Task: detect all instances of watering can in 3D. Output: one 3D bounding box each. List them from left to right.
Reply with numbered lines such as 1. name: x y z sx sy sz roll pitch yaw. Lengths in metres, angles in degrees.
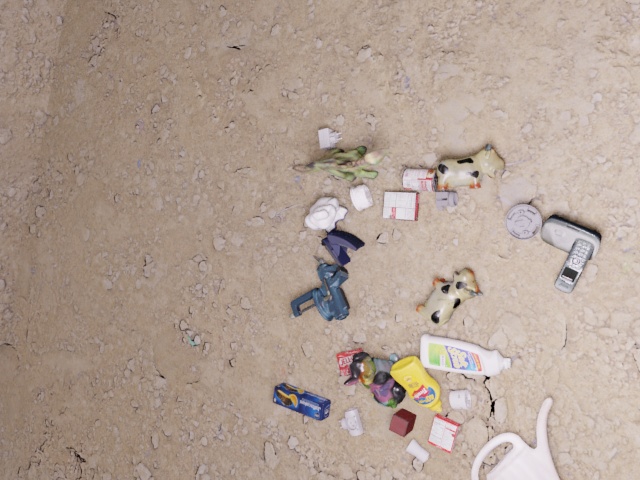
1. watering can: 0.564 0.606 1.374 0.227 0.104 0.344 45 109 22

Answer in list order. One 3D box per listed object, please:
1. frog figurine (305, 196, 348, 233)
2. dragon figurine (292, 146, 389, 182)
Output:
1. frog figurine: 0.005 -0.086 1.703 0.136 0.159 0.124 -31 72 25
2. dragon figurine: 0.038 -0.247 1.655 0.409 0.243 0.122 -4 91 27
